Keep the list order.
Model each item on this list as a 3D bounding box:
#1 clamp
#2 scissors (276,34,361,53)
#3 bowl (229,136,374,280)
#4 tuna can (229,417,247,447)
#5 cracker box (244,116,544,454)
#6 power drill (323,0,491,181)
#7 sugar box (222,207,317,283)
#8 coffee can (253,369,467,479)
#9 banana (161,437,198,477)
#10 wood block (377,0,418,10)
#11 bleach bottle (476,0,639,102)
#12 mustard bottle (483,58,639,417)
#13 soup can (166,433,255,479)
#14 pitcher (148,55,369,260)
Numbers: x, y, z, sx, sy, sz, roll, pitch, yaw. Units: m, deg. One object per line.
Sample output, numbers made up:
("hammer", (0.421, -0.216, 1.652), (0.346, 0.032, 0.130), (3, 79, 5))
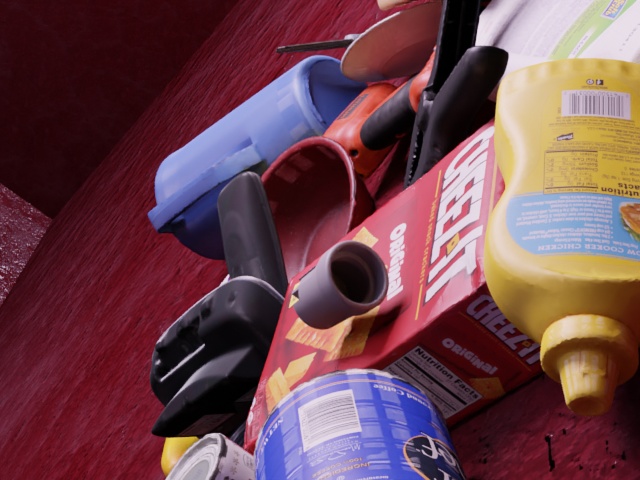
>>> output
("clamp", (0.087, -0.098, 0.725), (0.210, 0.036, 0.164), (103, 175, -50))
("scissors", (0.053, -0.197, 1.028), (0.096, 0.016, 0.201), (-16, -2, 36))
("bowl", (-0.006, 0.001, 0.856), (0.162, 0.055, 0.162), (-32, 47, 41))
("tuna can", (-0.042, 0.155, 0.727), (0.086, 0.033, 0.086), (-47, 18, 19))
("cracker box", (0.054, 0.039, 0.640), (0.214, 0.072, 0.164), (-40, 22, 35))
("power drill", (0.093, -0.135, 0.893), (0.184, 0.057, 0.188), (-49, 9, -36))
("sugar box", (-0.028, 0.008, 0.967), (0.176, 0.048, 0.093), (-48, 17, 12))
("coffee can", (0.023, 0.134, 0.476), (0.103, 0.102, 0.140), (-49, 17, 12))
("banana", (-0.109, 0.142, 0.893), (0.037, 0.069, 0.198), (-7, 36, 5))
("wood block", (0.104, -0.246, 0.845), (0.090, 0.090, 0.206), (-18, 10, -9))
("bleach bottle", (0.169, -0.114, 0.663), (0.102, 0.068, 0.251), (-54, 19, 8))
("mustard bottle", (0.126, -0.004, 0.500), (0.058, 0.096, 0.191), (85, -167, -49))
("soup can", (-0.034, 0.159, 0.580), (0.069, 0.102, 0.068), (-47, 17, 19))
("pitcher", (-0.059, -0.080, 1.080), (0.243, 0.144, 0.149), (-33, 40, 43))
